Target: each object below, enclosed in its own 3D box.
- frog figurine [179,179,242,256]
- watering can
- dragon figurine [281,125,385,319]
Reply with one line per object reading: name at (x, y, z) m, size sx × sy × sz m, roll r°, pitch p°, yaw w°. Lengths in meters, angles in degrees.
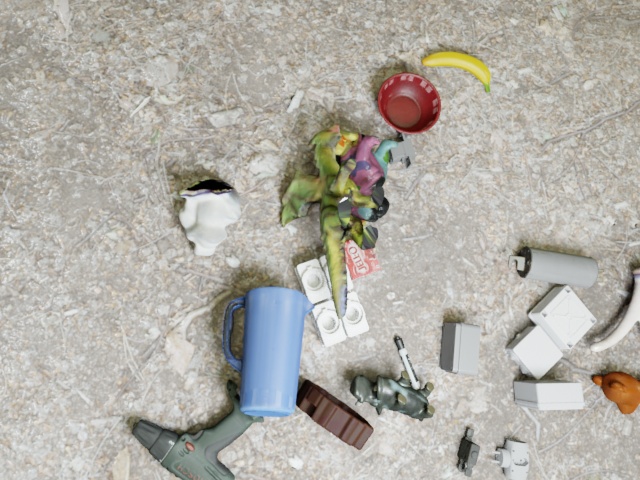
frog figurine at (-0.241, -0.050, 1.146) m, size 0.138 × 0.124 × 0.156 m, roll -11°, pitch 117°, yaw -18°
watering can at (0.795, 0.165, 1.225) m, size 0.348 × 0.103 × 0.227 m, roll 0°, pitch 78°, yaw -8°
dragon figurine at (0.003, -0.057, 1.123) m, size 0.121 × 0.243 × 0.411 m, roll 14°, pitch 87°, yaw -42°
